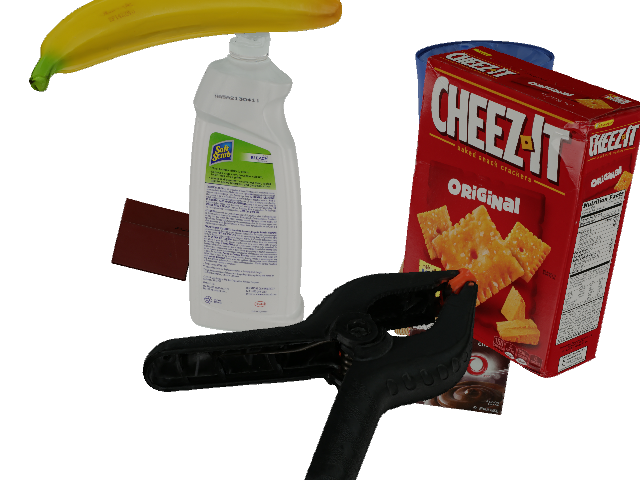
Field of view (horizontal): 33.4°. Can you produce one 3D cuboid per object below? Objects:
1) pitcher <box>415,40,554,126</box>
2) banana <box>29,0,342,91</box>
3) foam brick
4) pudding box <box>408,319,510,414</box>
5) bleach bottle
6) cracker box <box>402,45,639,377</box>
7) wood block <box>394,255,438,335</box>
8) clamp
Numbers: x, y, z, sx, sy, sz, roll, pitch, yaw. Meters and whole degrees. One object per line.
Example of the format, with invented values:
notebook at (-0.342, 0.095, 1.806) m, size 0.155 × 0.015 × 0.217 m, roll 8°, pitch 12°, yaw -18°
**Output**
pitcher at (0.166, -0.079, 1.086) m, size 0.149 × 0.243 × 0.145 m, roll -10°, pitch 25°, yaw -19°
banana at (-0.087, -0.132, 0.655) m, size 0.197 × 0.070 × 0.037 m, roll -18°, pitch -34°, yaw -17°
foam brick at (-0.165, -0.001, 1.071) m, size 0.078 × 0.051 × 0.053 m, roll 15°, pitch 26°, yaw -8°
pudding box at (0.148, 0.136, 1.165) m, size 0.113 × 0.090 × 0.039 m, roll 6°, pitch 23°, yaw 4°
bleach bottle at (-0.056, -0.047, 0.874) m, size 0.102 × 0.251 × 0.068 m, roll 4°, pitch 26°, yaw -3°
cracker box at (0.147, -0.024, 0.828) m, size 0.071 × 0.214 × 0.164 m, roll -18°, pitch 34°, yaw -36°
wood block at (0.172, 0.062, 1.624) m, size 0.091 × 0.090 × 0.206 m, roll 4°, pitch 23°, yaw 11°
clamp at (0.018, 0.062, 0.492) m, size 0.171 × 0.039 × 0.120 m, roll -21°, pitch 48°, yaw -27°
